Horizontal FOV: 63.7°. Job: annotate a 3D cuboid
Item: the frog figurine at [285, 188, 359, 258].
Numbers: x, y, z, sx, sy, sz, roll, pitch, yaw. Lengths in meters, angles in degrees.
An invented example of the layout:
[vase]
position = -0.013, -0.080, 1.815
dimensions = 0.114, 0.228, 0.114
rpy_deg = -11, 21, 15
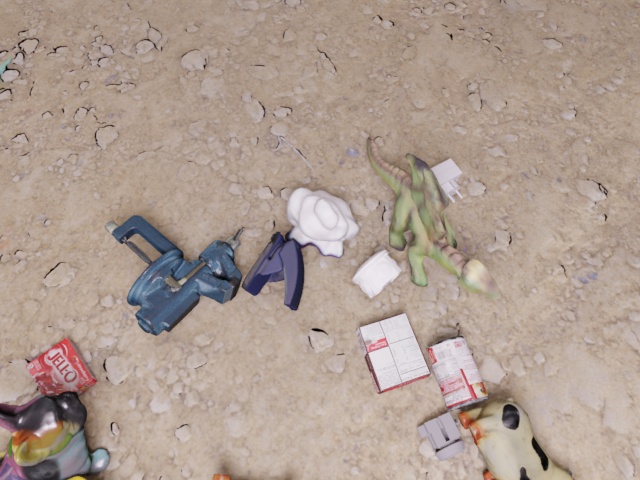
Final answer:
[frog figurine]
position = 0.003, -0.045, 0.903
dimensions = 0.138, 0.156, 0.124
rpy_deg = 37, 67, 15

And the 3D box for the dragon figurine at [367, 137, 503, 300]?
[dragon figurine]
position = 0.174, -0.067, 0.882
dimensions = 0.122, 0.238, 0.416
rpy_deg = -25, 69, -8
